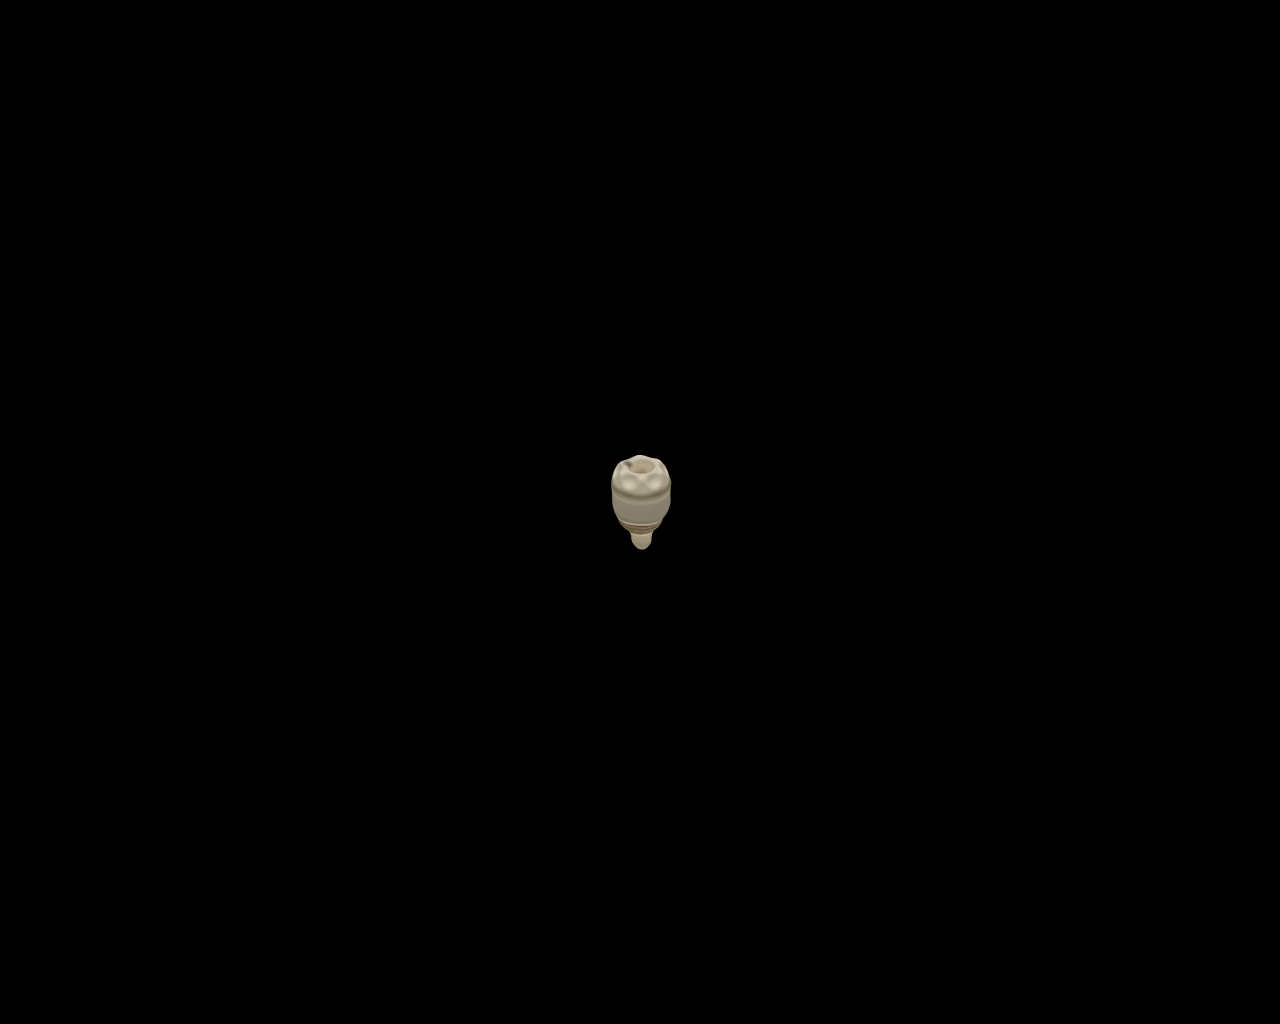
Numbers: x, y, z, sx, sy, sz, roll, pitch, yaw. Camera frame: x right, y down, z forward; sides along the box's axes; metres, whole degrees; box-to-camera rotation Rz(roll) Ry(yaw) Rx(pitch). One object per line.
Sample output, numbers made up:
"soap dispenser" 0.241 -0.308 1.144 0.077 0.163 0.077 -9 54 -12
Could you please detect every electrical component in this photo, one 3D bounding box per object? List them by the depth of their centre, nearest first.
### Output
"electrical component" 0.001 -0.003 0.650 0.035 0.061 0.035 0 35 0
